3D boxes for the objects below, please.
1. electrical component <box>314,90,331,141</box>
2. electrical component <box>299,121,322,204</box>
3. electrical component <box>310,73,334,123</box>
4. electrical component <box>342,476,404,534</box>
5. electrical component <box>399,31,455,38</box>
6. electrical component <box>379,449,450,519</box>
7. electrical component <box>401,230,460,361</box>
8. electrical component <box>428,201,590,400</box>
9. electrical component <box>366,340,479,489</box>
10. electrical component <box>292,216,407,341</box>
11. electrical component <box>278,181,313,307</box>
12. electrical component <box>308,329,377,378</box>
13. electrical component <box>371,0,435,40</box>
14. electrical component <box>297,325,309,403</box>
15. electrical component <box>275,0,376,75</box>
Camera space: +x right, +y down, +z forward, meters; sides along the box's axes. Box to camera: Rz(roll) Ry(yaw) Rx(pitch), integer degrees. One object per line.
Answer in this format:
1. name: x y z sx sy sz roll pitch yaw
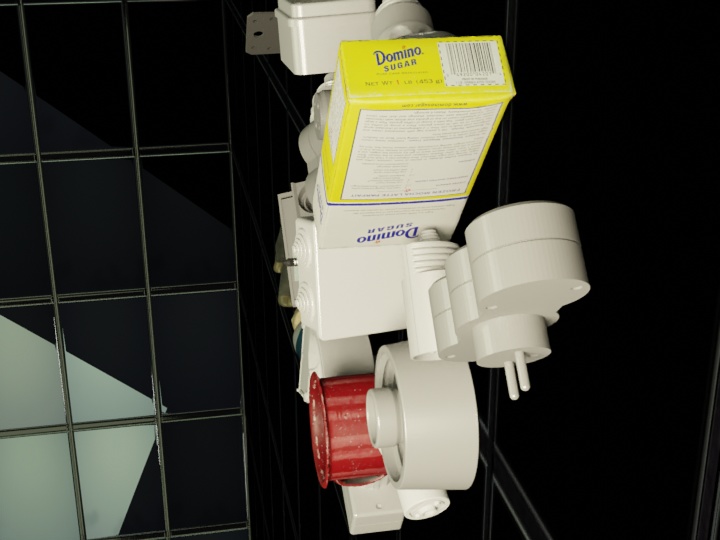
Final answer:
1. electrical component: -0.009 -0.132 0.918 0.045 0.055 0.045 176 90 -80
2. electrical component: -0.009 -0.082 0.955 0.074 0.052 0.138 -31 61 49
3. electrical component: -0.024 -0.161 1.027 0.048 0.048 0.062 99 169 -53
4. electrical component: 0.011 0.179 0.958 0.075 0.047 0.083 99 164 -51
5. electrical component: 0.042 -0.117 0.675 0.048 0.048 0.062 -128 28 -72
6. electrical component: 0.042 0.150 0.795 0.044 0.044 0.065 99 158 -53
7. electrical component: 0.049 0.014 0.686 0.043 0.043 0.081 123 142 -74
8. electrical component: 0.073 0.026 0.531 0.138 0.052 0.073 113 151 -69
9. electrical component: 0.037 0.099 0.738 0.108 0.060 0.108 176 90 -80
10. electrical component: 0.000 0.000 0.803 0.048 0.100 0.099 -159 64 -65
11. electrical component: -0.031 -0.023 1.040 0.063 0.079 0.121 65 -166 -62
12. electrical component: -0.011 0.103 1.012 0.108 0.060 0.108 176 90 -80
13. electrical component: 0.028 -0.164 0.728 0.043 0.043 0.062 99 165 -52
14. electrical component: -0.029 0.088 1.123 0.062 0.061 0.096 -159 73 -78
15. electrical component: -0.029 -0.208 0.932 0.113 0.078 0.057 -121 26 -69
